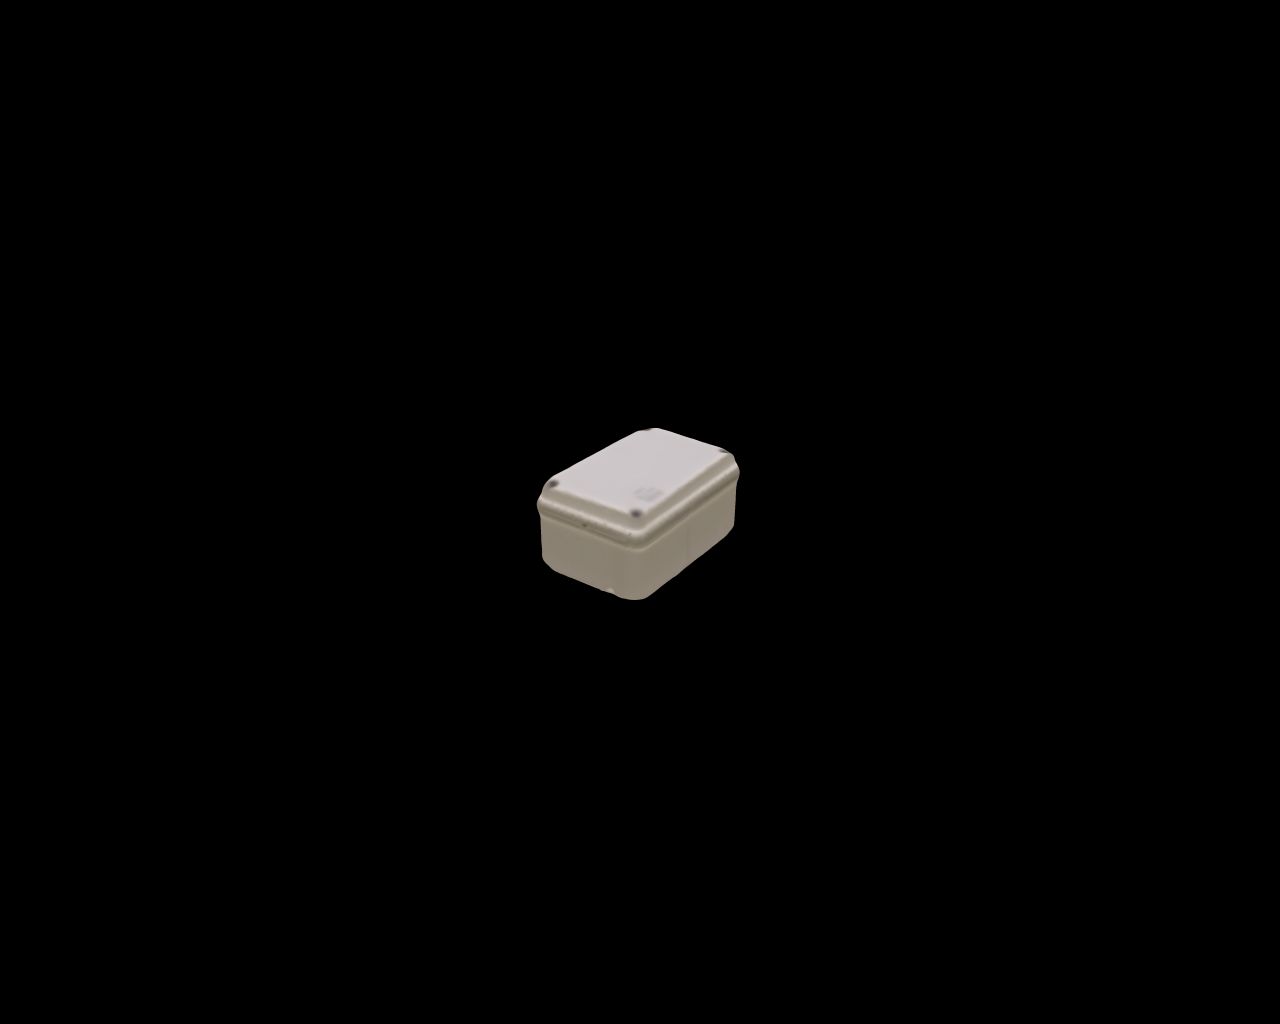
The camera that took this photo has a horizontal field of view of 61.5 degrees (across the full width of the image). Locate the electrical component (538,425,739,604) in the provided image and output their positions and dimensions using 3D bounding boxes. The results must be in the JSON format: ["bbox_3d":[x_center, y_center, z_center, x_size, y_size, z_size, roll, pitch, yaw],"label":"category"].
[{"bbox_3d":[0.001,-0.003,0.650,0.078,0.057,0.113,20,35,31],"label":"electrical component"}]
